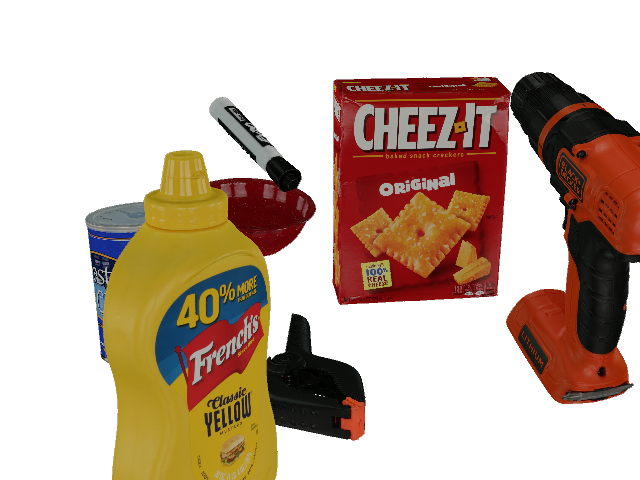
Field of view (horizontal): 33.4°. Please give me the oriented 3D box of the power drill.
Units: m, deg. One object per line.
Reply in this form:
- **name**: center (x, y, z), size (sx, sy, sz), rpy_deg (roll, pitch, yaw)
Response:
- **power drill**: center (0.167, -0.001, 0.711), size (0.057, 0.188, 0.184), rpy_deg (-9, 36, -10)

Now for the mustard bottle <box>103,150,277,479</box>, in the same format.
- **mustard bottle**: center (-0.065, 0.050, 0.540), size (0.058, 0.192, 0.096), rpy_deg (13, 21, 39)

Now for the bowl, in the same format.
- **bowl**: center (-0.088, -0.023, 1.321), size (0.162, 0.055, 0.162), rpy_deg (4, 25, -2)

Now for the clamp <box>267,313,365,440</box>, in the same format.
- **clamp**: center (-0.025, 0.110, 0.886), size (0.164, 0.036, 0.210), rpy_deg (-16, 23, -40)

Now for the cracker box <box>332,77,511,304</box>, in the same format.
- **cracker box**: center (0.095, -0.047, 1.044), size (0.164, 0.214, 0.072), rpy_deg (-2, 21, -5)

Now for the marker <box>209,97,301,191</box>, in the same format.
- **marker**: center (-0.048, -0.071, 0.784), size (0.020, 0.020, 0.121), rpy_deg (0, 32, -35)

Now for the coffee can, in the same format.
- **coffee can**: center (-0.171, 0.041, 1.046), size (0.103, 0.140, 0.103), rpy_deg (-3, 15, 1)
